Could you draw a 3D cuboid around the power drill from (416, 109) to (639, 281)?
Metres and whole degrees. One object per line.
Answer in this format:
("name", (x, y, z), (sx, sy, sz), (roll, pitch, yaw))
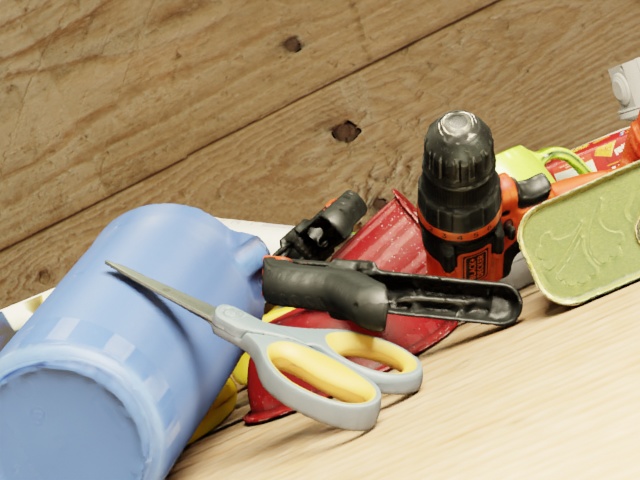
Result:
("power drill", (0.150, -0.039, 0.678), (0.187, 0.057, 0.184), (-19, -33, -5))

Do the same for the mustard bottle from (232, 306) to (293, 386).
("mustard bottle", (-0.020, 0.080, 0.910), (0.096, 0.058, 0.191), (-22, 0, 5))

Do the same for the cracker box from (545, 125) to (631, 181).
("cracker box", (0.271, -0.061, 0.980), (0.164, 0.072, 0.213), (-23, -1, 30))

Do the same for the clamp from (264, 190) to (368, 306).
("clamp", (-0.005, 0.001, 0.832), (0.165, 0.036, 0.209), (-39, 2, 33))

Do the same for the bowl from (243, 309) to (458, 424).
("bowl", (0.011, 0.066, 0.730), (0.162, 0.055, 0.162), (-25, 0, 0))

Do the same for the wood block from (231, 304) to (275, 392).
("wood block", (-0.112, 0.107, 0.999), (0.090, 0.091, 0.205), (-24, 0, 41))

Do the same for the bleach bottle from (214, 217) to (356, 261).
("bleach bottle", (0.009, 0.017, 0.959), (0.251, 0.068, 0.102), (2, 3, 6))

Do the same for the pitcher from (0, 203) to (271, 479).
("pitcher", (-0.126, 0.075, 0.651), (0.145, 0.149, 0.242), (17, 17, 2))

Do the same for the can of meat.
("can of meat", (0.165, -0.008, 0.597), (0.102, 0.057, 0.084), (-25, -3, 12))

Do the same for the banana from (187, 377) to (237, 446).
("banana", (-0.098, 0.127, 0.798), (0.070, 0.037, 0.197), (-23, 0, 19))

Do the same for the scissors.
("scissors", (-0.027, 0.046, 0.566), (0.096, 0.016, 0.202), (-3, 23, -38))

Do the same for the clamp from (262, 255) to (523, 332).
("clamp", (0.031, 0.030, 0.631), (0.120, 0.039, 0.172), (9, 2, -32))

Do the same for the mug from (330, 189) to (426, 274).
("mug", (0.067, 0.026, 0.862), (0.081, 0.093, 0.117), (-43, 41, 8))
